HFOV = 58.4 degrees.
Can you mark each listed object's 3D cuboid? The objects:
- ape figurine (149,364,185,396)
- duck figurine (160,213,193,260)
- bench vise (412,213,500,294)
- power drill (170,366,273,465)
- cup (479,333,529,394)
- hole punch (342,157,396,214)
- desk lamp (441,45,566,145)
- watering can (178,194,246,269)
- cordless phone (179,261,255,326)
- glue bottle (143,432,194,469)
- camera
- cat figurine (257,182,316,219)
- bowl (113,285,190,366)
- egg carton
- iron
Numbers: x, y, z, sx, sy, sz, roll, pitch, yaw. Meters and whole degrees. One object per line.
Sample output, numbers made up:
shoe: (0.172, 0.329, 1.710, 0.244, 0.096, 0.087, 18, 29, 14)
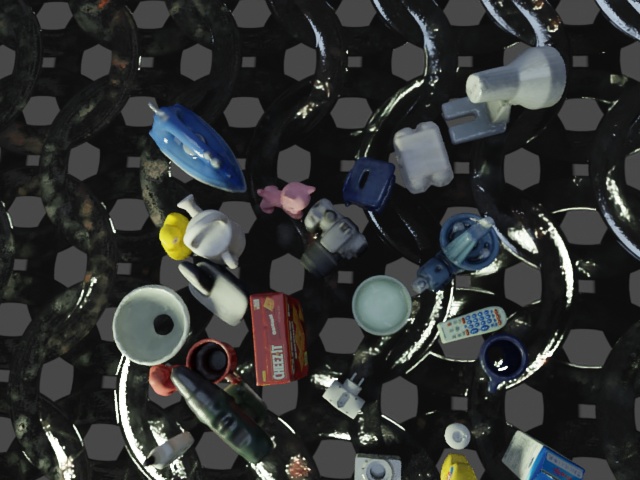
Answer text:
ape figurine: (-0.324, 0.288, 1.192, 0.077, 0.092, 0.076, 35, 85, 11)
duck figurine: (-0.319, -0.012, 1.248, 0.077, 0.086, 0.104, -8, 79, 5)
bench vise: (0.275, 0.031, 1.111, 0.121, 0.220, 0.207, 30, 84, 10)
power drill: (-0.178, 0.328, 1.111, 0.229, 0.208, 0.075, 42, 87, 11)
cup: (0.350, 0.244, 1.130, 0.091, 0.095, 0.118, 20, 83, 9)
hole punch: (0.102, -0.119, 1.221, 0.101, 0.091, 0.109, 21, 83, 9)
desk lamp: (0.366, -0.292, 1.162, 0.203, 0.213, 0.118, -16, 79, 3)
watering can: (-0.231, -0.015, 1.184, 0.172, 0.194, 0.101, 30, 84, 10)
cordless phone: (-0.217, 0.103, 1.167, 0.147, 0.185, 0.094, 34, 85, 11)
glue bottle: (-0.307, 0.421, 1.126, 0.078, 0.173, 0.037, -42, 78, -2)
camera: (0.011, 0.004, 1.204, 0.143, 0.101, 0.137, 44, 87, 11)
cat figurine: (-0.072, -0.091, 1.221, 0.127, 0.118, 0.067, 9, 81, 8)
bowl: (-0.348, 0.182, 1.222, 0.167, 0.075, 0.167, -1, 80, 6)
egg carton: (0.219, -0.177, 1.231, 0.107, 0.069, 0.150, -16, 79, 3)
iron: (-0.267, -0.204, 1.248, 0.258, 0.141, 0.119, 40, 86, 11)
